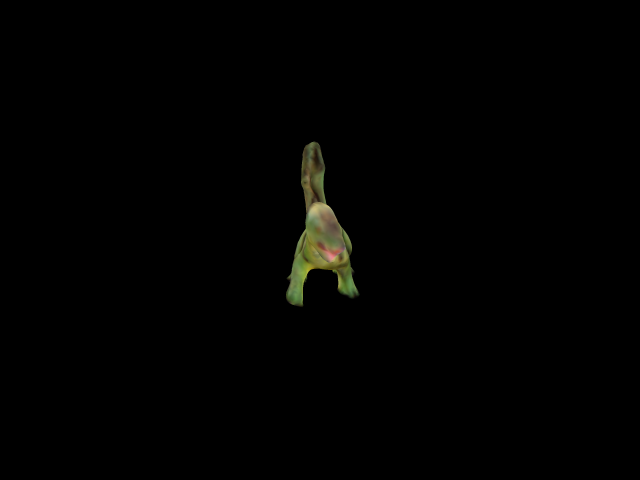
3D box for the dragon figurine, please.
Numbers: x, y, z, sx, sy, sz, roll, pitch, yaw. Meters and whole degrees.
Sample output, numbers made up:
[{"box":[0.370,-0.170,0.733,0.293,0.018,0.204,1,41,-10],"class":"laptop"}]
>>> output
[{"box":[0.003,-0.043,0.850,0.122,0.239,0.417,-1,22,-3],"class":"dragon figurine"}]
